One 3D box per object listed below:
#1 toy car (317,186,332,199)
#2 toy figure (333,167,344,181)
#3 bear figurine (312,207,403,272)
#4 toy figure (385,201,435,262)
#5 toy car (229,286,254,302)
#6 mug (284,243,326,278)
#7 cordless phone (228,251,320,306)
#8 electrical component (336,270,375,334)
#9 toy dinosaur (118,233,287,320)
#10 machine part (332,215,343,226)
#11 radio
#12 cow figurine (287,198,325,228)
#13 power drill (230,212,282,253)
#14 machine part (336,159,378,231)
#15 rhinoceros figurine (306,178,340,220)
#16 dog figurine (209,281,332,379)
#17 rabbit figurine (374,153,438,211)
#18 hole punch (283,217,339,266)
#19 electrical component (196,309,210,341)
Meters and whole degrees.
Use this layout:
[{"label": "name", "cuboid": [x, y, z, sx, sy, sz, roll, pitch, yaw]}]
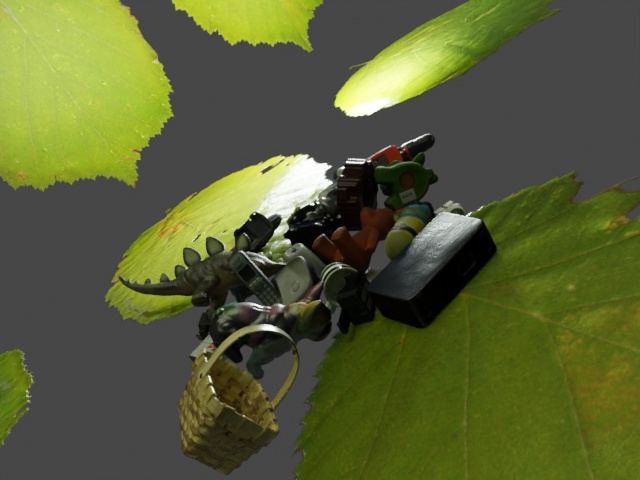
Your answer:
[{"label": "toy car", "cuboid": [0.073, -0.136, 1.533, 0.202, 0.056, 0.073, -19, 28, 33]}, {"label": "toy figure", "cuboid": [0.094, -0.186, 1.607, 0.155, 0.058, 0.064, 20, 97, 60]}, {"label": "bear figurine", "cuboid": [0.096, -0.020, 1.194, 0.196, 0.132, 0.120, -55, 19, -27]}, {"label": "toy figure", "cuboid": [0.186, -0.018, 1.116, 0.082, 0.089, 0.180, -21, 28, 43]}, {"label": "toy car", "cuboid": [-0.207, 0.089, 1.413, 0.109, 0.102, 0.162, -33, 21, 6]}, {"label": "mug", "cuboid": [-0.044, 0.067, 1.232, 0.109, 0.107, 0.081, -31, 22, 2]}, {"label": "cordless phone", "cuboid": [-0.099, 0.073, 1.162, 0.146, 0.184, 0.089, -44, 2, 24]}, {"label": "electrical component", "cuboid": [0.068, 0.122, 1.021, 0.048, 0.074, 0.119, -22, 22, 28]}, {"label": "toy dinosaur", "cuboid": [-0.257, 0.090, 1.299, 0.472, 0.104, 0.199, -10, 47, -4]}, {"label": "machine part", "cuboid": [0.078, -0.068, 1.421, 0.084, 0.039, 0.139, -19, 29, 43]}, {"label": "radio", "cuboid": [0.206, 0.050, 0.983, 0.229, 0.073, 0.131, -44, 26, -17]}, {"label": "cow figurine", "cuboid": [-0.017, -0.070, 1.473, 0.167, 0.098, 0.068, -43, 20, -28]}, {"label": "power drill", "cuboid": [-0.186, -0.016, 1.540, 0.232, 0.086, 0.207, -47, 3, -15]}, {"label": "machine part", "cuboid": [0.096, -0.108, 1.305, 0.056, 0.179, 0.179, 3, 38, 22]}, {"label": "rhinoceros figurine", "cuboid": [0.032, -0.098, 1.400, 0.112, 0.073, 0.190, -13, 33, 43]}, {"label": "dog figurine", "cuboid": [-0.086, 0.152, 1.050, 0.219, 0.191, 0.108, -43, 13, 19]}, {"label": "rabbit figurine", "cuboid": [0.203, -0.151, 1.327, 0.159, 0.121, 0.170, -32, 8, -3]}, {"label": "hole punch", "cuboid": [-0.003, -0.004, 1.316, 0.142, 0.115, 0.092, -11, 25, 43]}, {"label": "electrical component", "cuboid": [-0.272, 0.210, 1.342, 0.078, 0.045, 0.102, -4, 28, -2]}]
